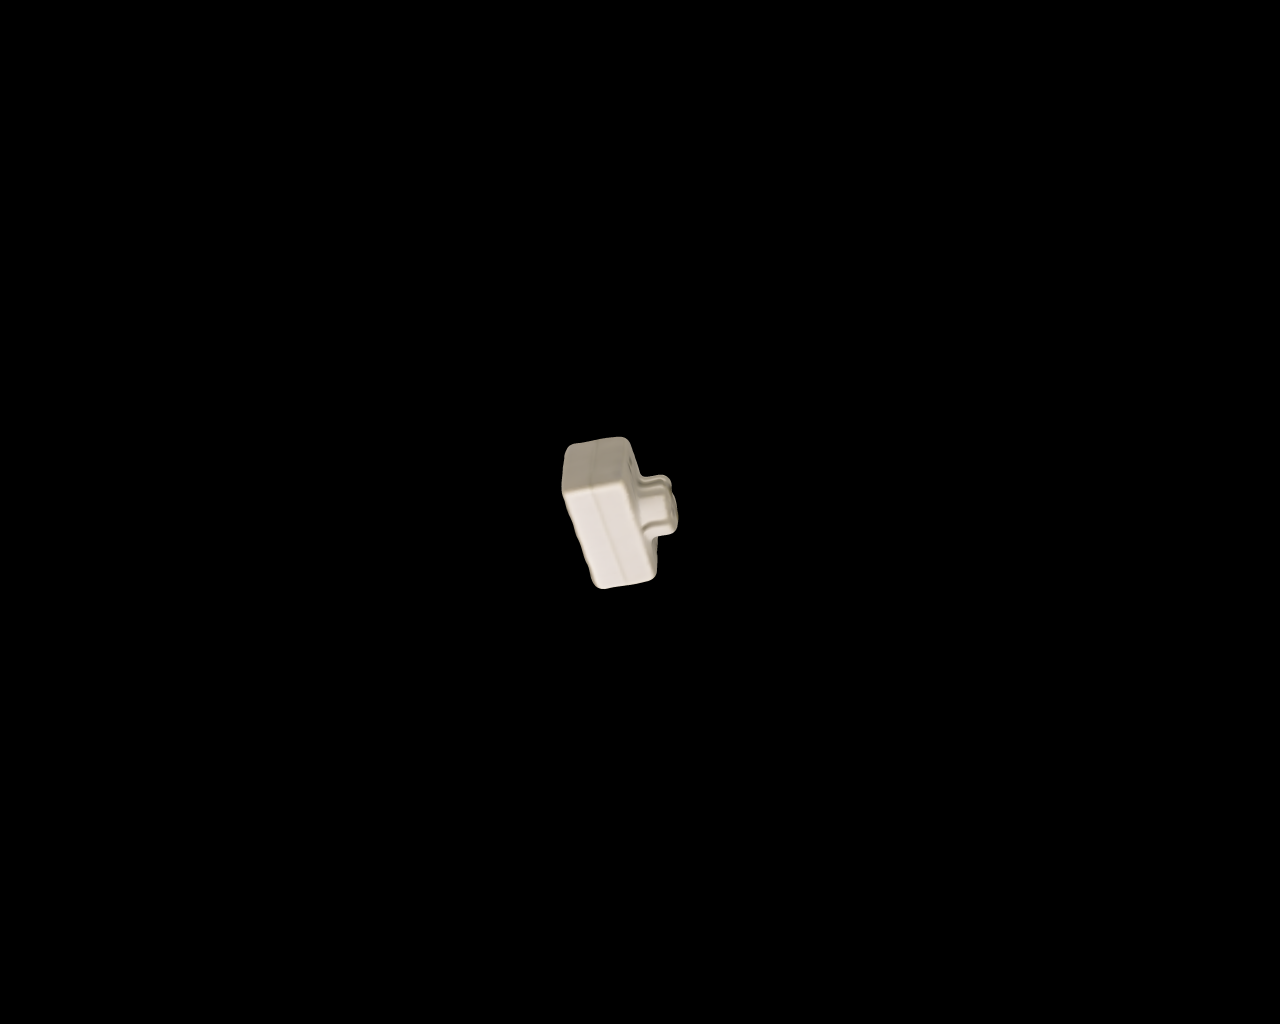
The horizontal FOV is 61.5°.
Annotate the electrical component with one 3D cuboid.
[{"bbox_3d":[0.001,-0.003,0.650,0.076,0.083,0.047,-11,39,9],"label":"electrical component"}]
